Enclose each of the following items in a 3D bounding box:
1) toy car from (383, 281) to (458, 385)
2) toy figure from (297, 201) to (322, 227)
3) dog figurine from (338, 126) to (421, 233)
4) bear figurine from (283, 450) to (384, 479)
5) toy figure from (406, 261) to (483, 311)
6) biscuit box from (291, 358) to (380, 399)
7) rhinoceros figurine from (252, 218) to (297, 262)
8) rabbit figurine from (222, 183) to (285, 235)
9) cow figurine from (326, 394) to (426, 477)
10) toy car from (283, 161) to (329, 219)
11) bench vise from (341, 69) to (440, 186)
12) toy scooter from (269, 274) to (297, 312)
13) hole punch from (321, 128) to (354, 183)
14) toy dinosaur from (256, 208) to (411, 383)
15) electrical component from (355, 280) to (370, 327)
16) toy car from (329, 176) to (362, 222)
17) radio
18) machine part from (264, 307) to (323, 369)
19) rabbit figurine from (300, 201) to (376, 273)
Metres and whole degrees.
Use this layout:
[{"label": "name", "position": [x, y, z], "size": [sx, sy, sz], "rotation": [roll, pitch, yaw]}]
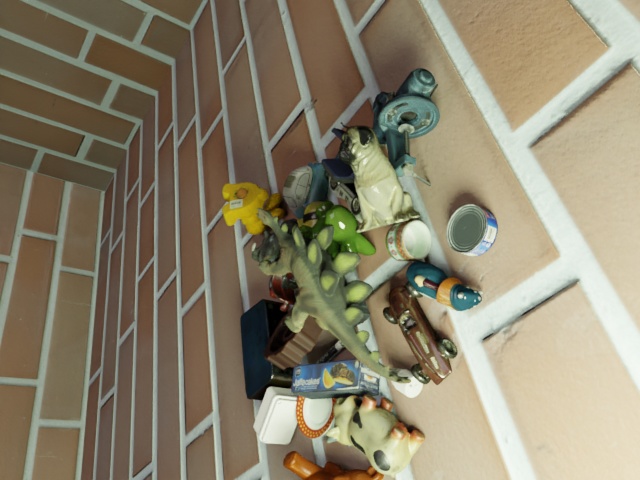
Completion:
[{"label": "toy car", "position": [0.172, 0.162, 0.958], "size": [0.089, 0.053, 0.202], "rotation": [-50, 39, 26]}, {"label": "toy figure", "position": [0.001, -0.003, 1.252], "size": [0.089, 0.082, 0.180], "rotation": [-35, 48, 49]}, {"label": "dog figurine", "position": [0.110, -0.120, 1.021], "size": [0.121, 0.172, 0.190], "rotation": [-14, 88, 10]}, {"label": "bear figurine", "position": [0.018, 0.459, 0.987], "size": [0.196, 0.132, 0.120], "rotation": [-36, 30, 51]}, {"label": "toy figure", "position": [0.213, 0.082, 0.922], "size": [0.155, 0.064, 0.057], "rotation": [34, 145, 52]}, {"label": "biscuit box", "position": [0.027, 0.282, 1.084], "size": [0.203, 0.062, 0.059], "rotation": [-20, 53, 43]}, {"label": "rhinoceros figurine", "position": [-0.119, 0.012, 1.428], "size": [0.190, 0.073, 0.112], "rotation": [-39, 48, 40]}, {"label": "rabbit figurine", "position": [-0.183, -0.084, 1.510], "size": [0.162, 0.173, 0.122], "rotation": [-17, 51, 0]}, {"label": "cow figurine", "position": [0.088, 0.349, 0.976], "size": [0.195, 0.085, 0.127], "rotation": [32, 96, 55]}, {"label": "toy car", "position": [-0.038, -0.126, 1.343], "size": [0.109, 0.103, 0.161], "rotation": [21, 96, 56]}, {"label": "bench vise", "position": [0.158, -0.217, 1.085], "size": [0.223, 0.129, 0.240], "rotation": [-36, 44, 47]}, {"label": "toy scooter", "position": [-0.071, 0.096, 1.307], "size": [0.183, 0.075, 0.135], "rotation": [-56, 24, 28]}, {"label": "hole punch", "position": [0.077, -0.184, 1.178], "size": [0.142, 0.116, 0.092], "rotation": [-126, 43, -53]}, {"label": "toy dinosaur", "position": [0.006, 0.101, 1.044], "size": [0.472, 0.105, 0.198], "rotation": [54, 138, 21]}, {"label": "electrical component", "position": [0.069, 0.135, 1.122], "size": [0.119, 0.047, 0.075], "rotation": [-55, 39, 26]}, {"label": "toy car", "position": [0.084, -0.097, 1.173], "size": [0.202, 0.073, 0.056], "rotation": [-127, 39, -50]}, {"label": "radio", "position": [-0.133, 0.269, 1.340], "size": [0.131, 0.073, 0.230], "rotation": [-43, 46, 37]}, {"label": "machine part", "position": [-0.051, 0.207, 1.201], "size": [0.179, 0.056, 0.179], "rotation": [-47, 13, 15]}, {"label": "rabbit figurine", "position": [0.034, -0.007, 1.128], "size": [0.121, 0.159, 0.170], "rotation": [-39, -5, -17]}]
